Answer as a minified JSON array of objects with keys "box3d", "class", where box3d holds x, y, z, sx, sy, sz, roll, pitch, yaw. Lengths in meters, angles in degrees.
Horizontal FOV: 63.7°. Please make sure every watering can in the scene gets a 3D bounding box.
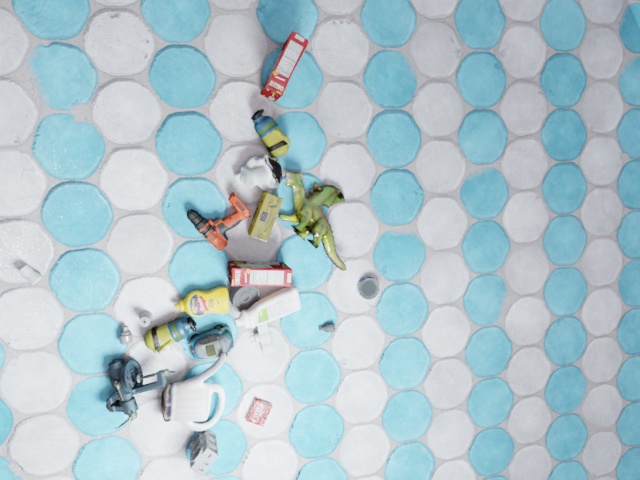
[{"box3d":[-0.449,0.544,1.842,0.224,0.106,0.342,4,111,-16],"class":"watering can"}]

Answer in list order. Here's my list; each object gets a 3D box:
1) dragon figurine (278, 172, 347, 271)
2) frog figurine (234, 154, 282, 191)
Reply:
[{"box3d":[0.006,-0.096,1.917,0.407,0.122,0.245,41,77,-16],"class":"dragon figurine"},{"box3d":[-0.220,-0.234,1.855,0.158,0.125,0.135,-21,115,25],"class":"frog figurine"}]
